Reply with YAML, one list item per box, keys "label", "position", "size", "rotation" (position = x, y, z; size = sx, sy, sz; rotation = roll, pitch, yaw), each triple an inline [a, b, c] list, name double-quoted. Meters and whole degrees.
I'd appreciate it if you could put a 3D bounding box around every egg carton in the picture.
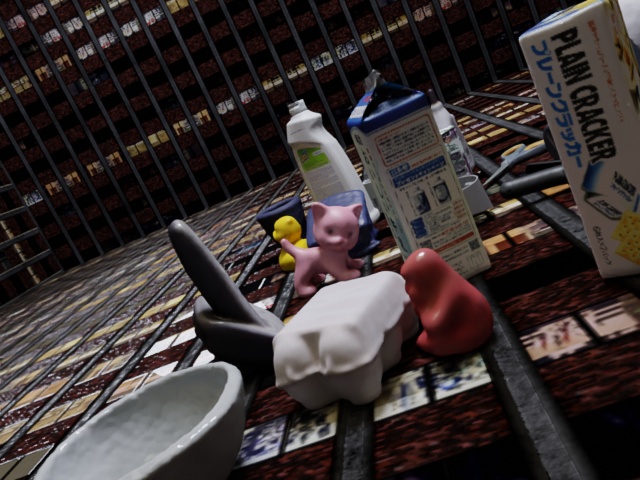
- label: "egg carton"
  position: [0.027, 0.085, 0.515]
  size: [0.107, 0.069, 0.150]
  rotation: [-17, 14, 33]

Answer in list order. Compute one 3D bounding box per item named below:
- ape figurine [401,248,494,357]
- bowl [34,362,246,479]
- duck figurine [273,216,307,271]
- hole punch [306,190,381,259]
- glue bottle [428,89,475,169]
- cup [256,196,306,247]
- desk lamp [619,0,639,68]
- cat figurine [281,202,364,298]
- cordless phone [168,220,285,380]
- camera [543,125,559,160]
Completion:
- label: "ape figurine"
  position: [0.097, 0.049, 0.476]
  size: [0.076, 0.092, 0.078]
  rotation: [-18, 14, 27]
- label: "bowl"
  position: [-0.122, 0.169, 0.436]
  size: [0.167, 0.075, 0.167]
  rotation: [-23, 12, 6]
- label: "duck figurine"
  position: [-0.044, 0.000, 0.973]
  size: [0.078, 0.086, 0.104]
  rotation: [-32, 14, -31]
- label: "hole punch"
  position: [0.033, -0.020, 0.898]
  size: [0.108, 0.091, 0.101]
  rotation: [-21, 13, 16]
- label: "glue bottle"
  position: [0.237, -0.201, 1.068]
  size: [0.037, 0.173, 0.078]
  rotation: [-15, 16, 38]
- label: "cup"
  position: [-0.057, -0.028, 1.098]
  size: [0.091, 0.095, 0.118]
  rotation: [-18, 14, 30]
- label: "desk lamp"
  position: [0.394, -0.194, 0.639]
  size: [0.203, 0.214, 0.117]
  rotation: [-27, 12, -8]
- label: "cat figurine"
  position: [0.007, 0.003, 0.787]
  size: [0.127, 0.118, 0.067]
  rotation: [-21, 13, 18]
- label: "cordless phone"
  position: [-0.111, 0.054, 0.639]
  size: [0.094, 0.185, 0.147]
  rotation: [-28, 13, -13]
- label: "camera"
  position: [0.394, -0.179, 0.845]
  size: [0.137, 0.101, 0.143]
  rotation: [-25, 12, -1]
